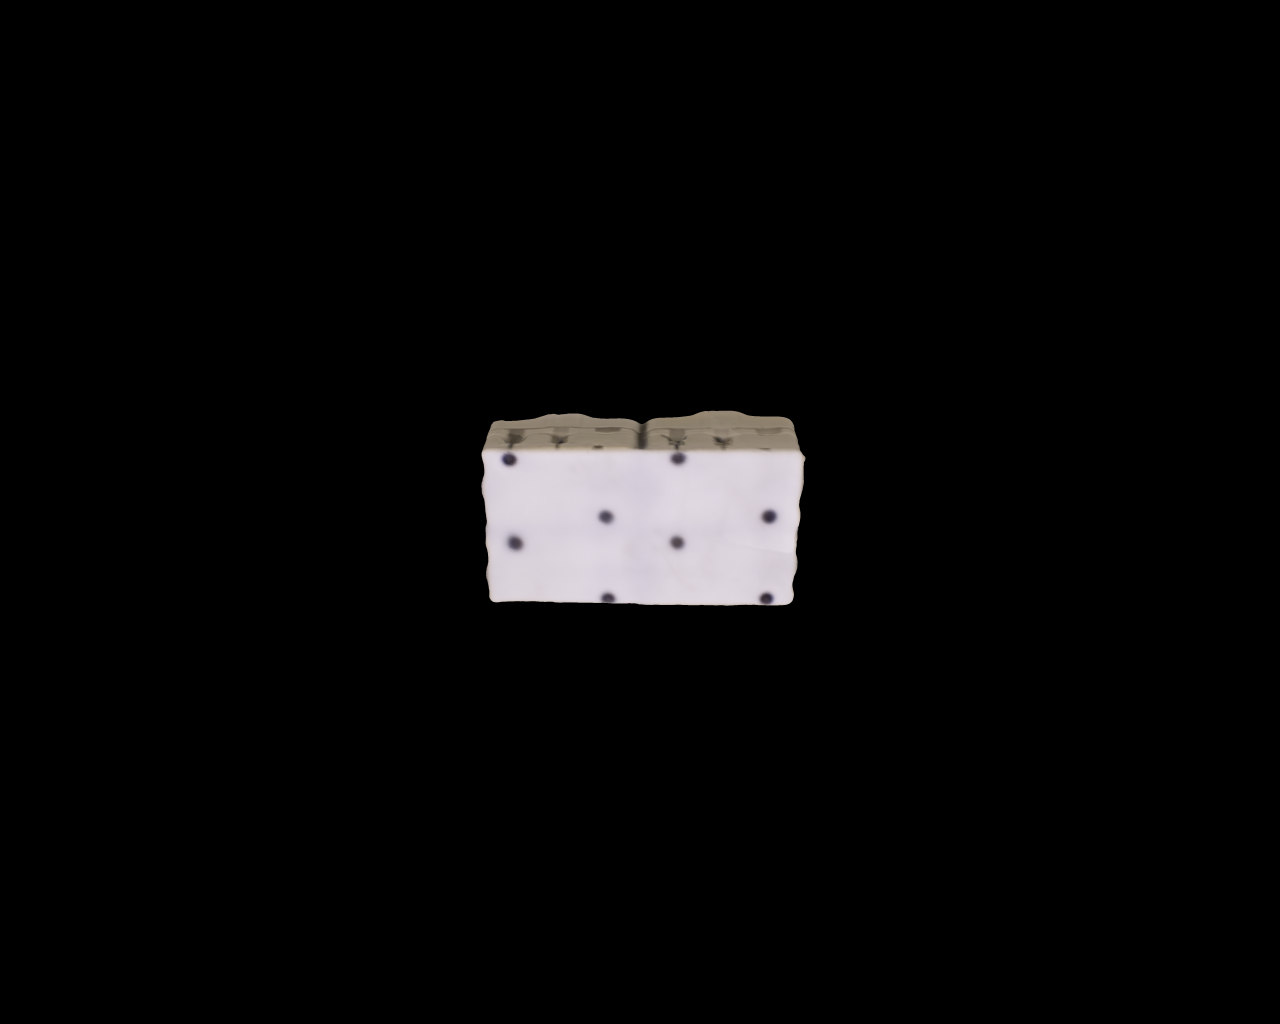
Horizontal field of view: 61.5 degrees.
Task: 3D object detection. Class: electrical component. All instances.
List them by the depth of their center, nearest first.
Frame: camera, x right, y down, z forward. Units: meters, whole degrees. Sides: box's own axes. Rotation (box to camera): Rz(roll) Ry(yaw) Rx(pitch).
[{"bbox_3d":[0.001,-0.003,0.650,0.186,0.105,0.060,0,25,0],"label":"electrical component"}]
